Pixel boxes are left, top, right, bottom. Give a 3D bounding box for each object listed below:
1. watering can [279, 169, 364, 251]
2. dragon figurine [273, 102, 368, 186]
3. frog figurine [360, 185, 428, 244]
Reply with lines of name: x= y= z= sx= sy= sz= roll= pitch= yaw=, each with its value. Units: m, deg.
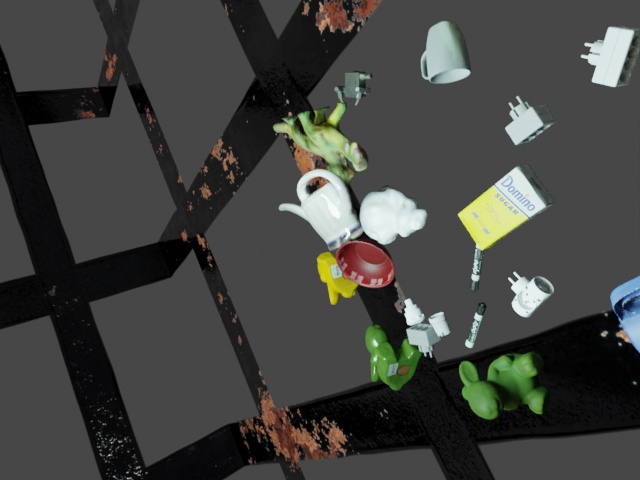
watering can: x=0.004 y=-0.072 z=1.422 sx=0.224 sy=0.105 sz=0.343 roll=57 pitch=152 yaw=-1
dragon figurine: x=0.003 y=-0.238 z=1.399 sx=0.410 sy=0.123 sz=0.241 roll=4 pitch=115 yaw=62
frog figurine: x=0.171 y=-0.051 z=1.217 sx=0.161 sy=0.122 sz=0.136 roll=39 pitch=114 yaw=54
